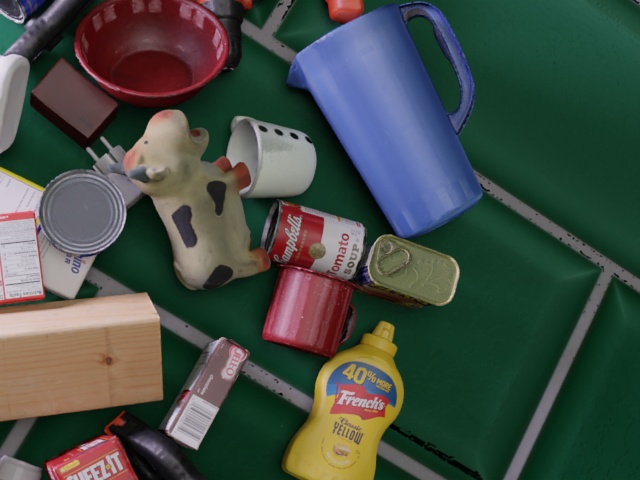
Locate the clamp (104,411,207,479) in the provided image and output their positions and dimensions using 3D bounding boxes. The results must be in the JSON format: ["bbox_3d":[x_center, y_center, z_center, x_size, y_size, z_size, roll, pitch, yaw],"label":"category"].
[{"bbox_3d":[-0.128,0.247,1.054,0.210,0.165,0.036,45,57,5],"label":"clamp"}]

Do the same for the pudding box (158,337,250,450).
[{"bbox_3d":[-0.120,0.157,1.093,0.039,0.090,0.113,33,74,-7],"label":"pudding box"}]

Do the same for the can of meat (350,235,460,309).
[{"bbox_3d":[0.089,0.038,1.175,0.102,0.084,0.057,19,76,-13],"label":"can of meat"}]

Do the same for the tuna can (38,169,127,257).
[{"bbox_3d":[-0.238,-0.026,1.068,0.086,0.034,0.086,2,83,-13],"label":"tuna can"}]

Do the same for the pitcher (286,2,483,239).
[{"bbox_3d":[0.090,-0.133,1.179,0.144,0.149,0.243,-31,94,-38],"label":"pitcher"}]

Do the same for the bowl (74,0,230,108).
[{"bbox_3d":[-0.178,-0.191,1.133,0.162,0.055,0.162,4,52,-6],"label":"bowl"}]

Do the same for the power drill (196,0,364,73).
[{"bbox_3d":[-0.048,-0.280,1.203,0.187,0.057,0.184,-4,84,-17],"label":"power drill"}]

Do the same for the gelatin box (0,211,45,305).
[{"bbox_3d":[-0.312,0.019,1.046,0.073,0.030,0.089,-7,89,-16],"label":"gelatin box"}]

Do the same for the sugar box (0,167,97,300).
[{"bbox_3d":[-0.312,-0.016,1.090,0.176,0.048,0.093,29,76,-14],"label":"sugar box"}]

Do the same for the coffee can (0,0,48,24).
[{"bbox_3d":[-0.295,-0.310,1.112,0.103,0.103,0.140,44,72,-5],"label":"coffee can"}]

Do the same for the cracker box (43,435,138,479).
[{"bbox_3d":[-0.182,0.293,1.013,0.072,0.164,0.214,-26,89,-21],"label":"cracker box"}]

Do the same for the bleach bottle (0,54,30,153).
[{"bbox_3d":[-0.422,-0.165,1.051,0.251,0.068,0.103,17,107,-1],"label":"bleach bottle"}]

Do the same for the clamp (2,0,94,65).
[{"bbox_3d":[-0.279,-0.220,1.098,0.039,0.120,0.171,40,77,-10],"label":"clamp"}]

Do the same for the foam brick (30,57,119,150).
[{"bbox_3d":[-0.259,-0.142,1.122,0.078,0.051,0.053,40,74,-7],"label":"foam brick"}]

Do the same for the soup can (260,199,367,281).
[{"bbox_3d":[-0.008,0.001,1.162,0.102,0.069,0.068,16,77,-13],"label":"soup can"}]

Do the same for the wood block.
[{"bbox_3d":[-0.264,0.115,1.044,0.205,0.090,0.091,-5,105,-17],"label":"wood block"}]

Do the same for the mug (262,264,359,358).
[{"bbox_3d":[-0.006,0.081,1.146,0.117,0.093,0.081,24,78,-45],"label":"mug"}]

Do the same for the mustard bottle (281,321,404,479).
[{"bbox_3d":[0.037,0.177,1.151,0.096,0.058,0.191,25,75,-5],"label":"mustard bottle"}]
